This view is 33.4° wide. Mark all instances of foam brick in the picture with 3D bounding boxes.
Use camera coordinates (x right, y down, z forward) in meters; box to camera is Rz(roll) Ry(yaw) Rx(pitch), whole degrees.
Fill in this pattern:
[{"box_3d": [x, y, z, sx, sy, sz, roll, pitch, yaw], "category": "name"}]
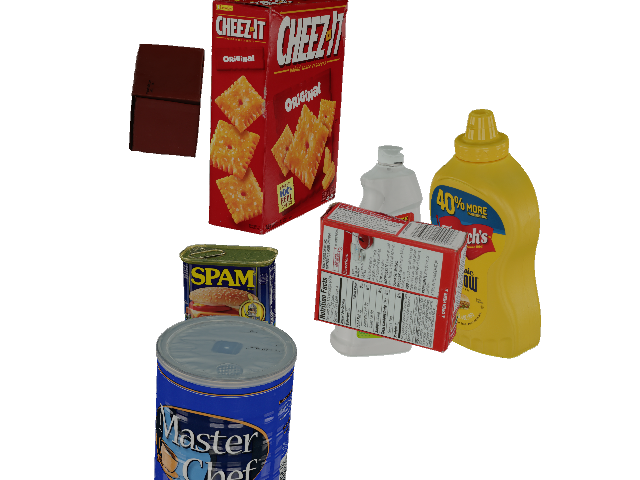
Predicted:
[{"box_3d": [-0.118, -0.110, 0.825, 0.053, 0.051, 0.078, 5, 40, -7], "category": "foam brick"}]

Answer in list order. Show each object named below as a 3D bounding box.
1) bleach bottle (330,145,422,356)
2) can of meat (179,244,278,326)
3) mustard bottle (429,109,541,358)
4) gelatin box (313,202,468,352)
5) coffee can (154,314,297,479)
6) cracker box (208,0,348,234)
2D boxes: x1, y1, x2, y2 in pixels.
[{"box_3d": [0.069, 0.012, 1.288, 0.102, 0.251, 0.068, -2, 16, -17], "category": "bleach bottle"}, {"box_3d": [-0.097, 0.053, 1.137, 0.102, 0.084, 0.057, 3, 16, 9], "category": "can of meat"}, {"box_3d": [0.128, -0.009, 0.836, 0.058, 0.192, 0.096, -20, 28, -32], "category": "mustard bottle"}, {"box_3d": [0.042, 0.022, 0.656, 0.089, 0.073, 0.030, 14, 31, 19], "category": "gelatin box"}, {"box_3d": [-0.073, 0.141, 0.800, 0.103, 0.140, 0.103, 4, 21, -2], "category": "coffee can"}, {"box_3d": [-0.039, -0.129, 1.050, 0.072, 0.214, 0.164, 12, 19, 24], "category": "cracker box"}]
